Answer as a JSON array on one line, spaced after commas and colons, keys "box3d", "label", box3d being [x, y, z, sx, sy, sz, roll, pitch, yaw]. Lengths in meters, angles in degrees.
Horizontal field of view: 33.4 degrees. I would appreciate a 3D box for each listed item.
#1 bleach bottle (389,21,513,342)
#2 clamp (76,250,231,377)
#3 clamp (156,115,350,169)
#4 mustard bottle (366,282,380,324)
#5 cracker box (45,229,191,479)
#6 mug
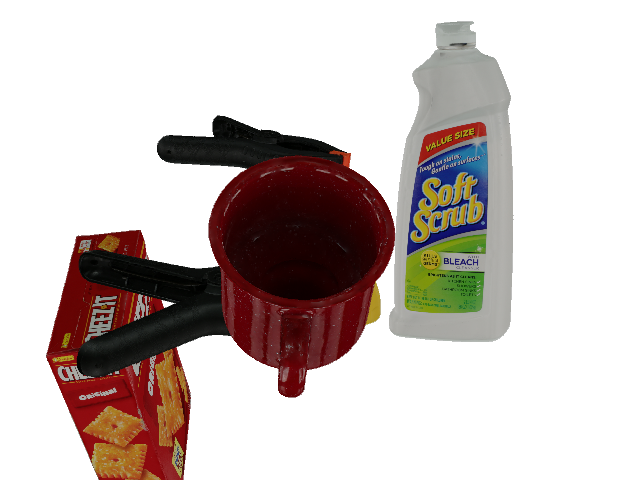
[{"box3d": [0.103, -0.047, 0.857, 0.103, 0.251, 0.068, 2, 15, 21], "label": "bleach bottle"}, {"box3d": [-0.079, 0.039, 0.773, 0.209, 0.036, 0.165, -6, 25, -17], "label": "clamp"}, {"box3d": [-0.060, -0.080, 0.972, 0.172, 0.039, 0.120, 14, 27, 28], "label": "clamp"}, {"box3d": [0.016, 0.006, 1.212, 0.096, 0.192, 0.058, -5, 24, -3], "label": "mustard bottle"}, {"box3d": [-0.177, 0.123, 0.985, 0.072, 0.214, 0.164, -7, 37, 3], "label": "cracker box"}, {"box3d": [-0.012, 0.026, 0.556, 0.093, 0.117, 0.081, 2, -34, -3], "label": "mug"}]
